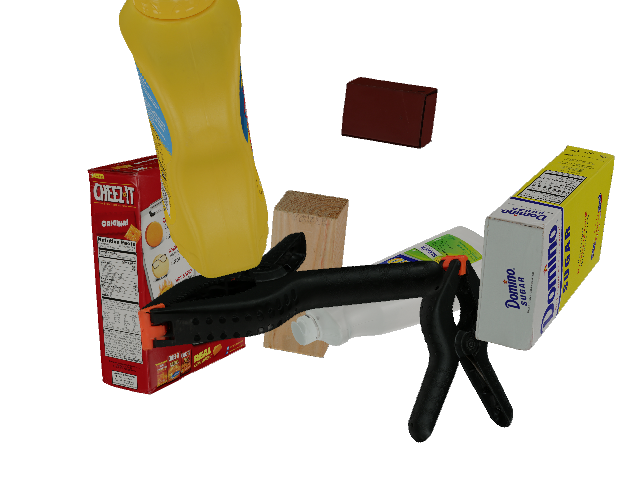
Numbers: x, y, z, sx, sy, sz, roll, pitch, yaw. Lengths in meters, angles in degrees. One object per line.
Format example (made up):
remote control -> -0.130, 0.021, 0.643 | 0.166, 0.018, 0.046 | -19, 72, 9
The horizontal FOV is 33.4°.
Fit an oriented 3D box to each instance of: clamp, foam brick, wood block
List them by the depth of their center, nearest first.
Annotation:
clamp -> -0.028, 0.036, 0.745 | 0.165, 0.036, 0.209 | 8, 19, 42
clamp -> 0.119, 0.102, 0.976 | 0.120, 0.171, 0.039 | -13, 2, -41
foam brick -> 0.064, -0.119, 0.994 | 0.078, 0.051, 0.053 | 11, 17, 16
wood block -> -0.021, 0.045, 1.486 | 0.090, 0.206, 0.090 | 9, 22, 9

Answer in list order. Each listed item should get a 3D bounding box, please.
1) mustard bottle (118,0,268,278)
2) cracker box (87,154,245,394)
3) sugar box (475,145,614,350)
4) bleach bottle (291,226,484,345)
mustard bottle -> -0.065, -0.074, 0.545 | 0.058, 0.096, 0.191 | -13, -40, -7
cracker box -> -0.148, 0.023, 1.055 | 0.072, 0.214, 0.163 | 6, 15, 30
sugar box -> 0.164, 0.001, 0.766 | 0.048, 0.093, 0.176 | 12, 26, 24
bleach bottle -> 0.085, 0.063, 1.209 | 0.250, 0.068, 0.103 | -22, 38, -24
